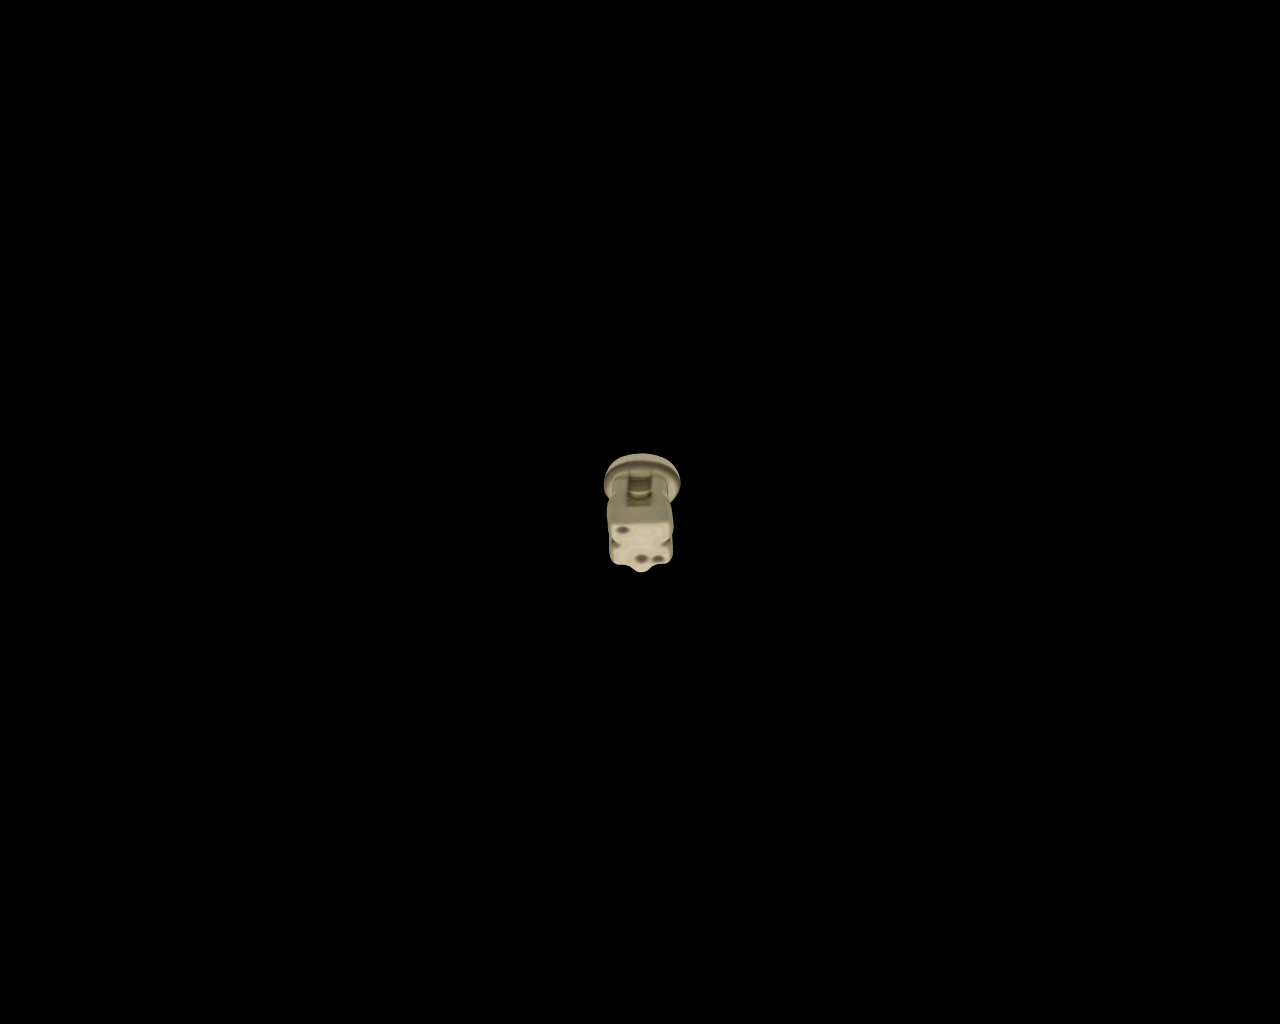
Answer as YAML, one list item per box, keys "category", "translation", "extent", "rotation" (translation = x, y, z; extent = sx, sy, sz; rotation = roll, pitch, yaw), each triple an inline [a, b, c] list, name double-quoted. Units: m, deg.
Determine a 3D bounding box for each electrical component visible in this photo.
- category: "electrical component"
  translation: [0.001, -0.003, 0.650]
  extent: [0.048, 0.055, 0.066]
  rotation: [0, -37, 0]
